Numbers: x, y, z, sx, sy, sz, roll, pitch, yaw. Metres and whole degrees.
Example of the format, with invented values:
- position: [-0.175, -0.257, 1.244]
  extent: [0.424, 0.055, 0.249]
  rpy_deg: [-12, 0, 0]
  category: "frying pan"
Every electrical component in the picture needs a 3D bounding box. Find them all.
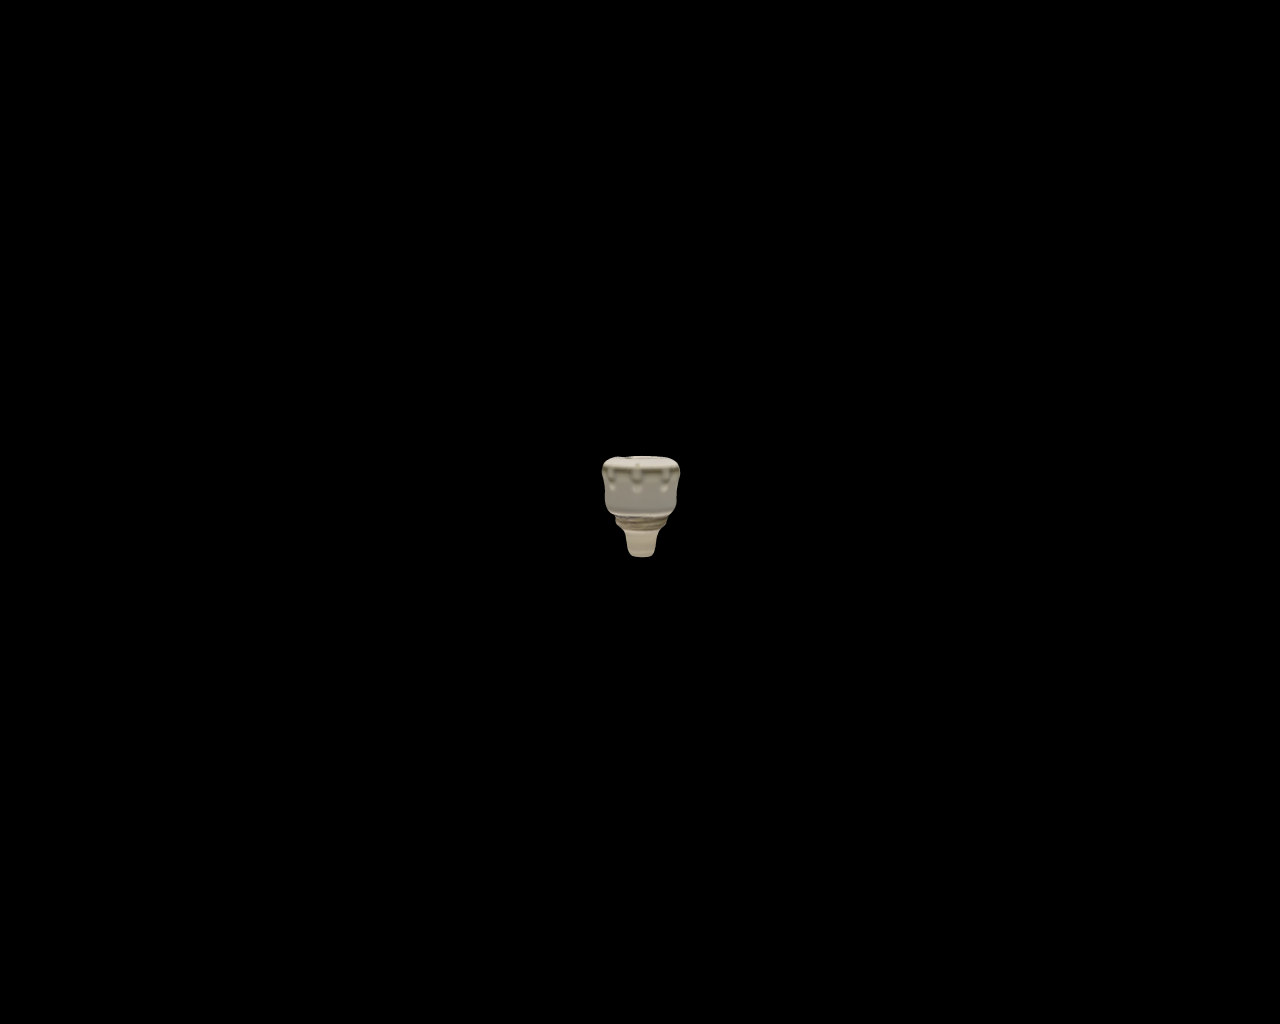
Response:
- position: [0.001, -0.003, 0.650]
  extent: [0.048, 0.062, 0.048]
  rpy_deg: [0, 7, 0]
  category: "electrical component"
